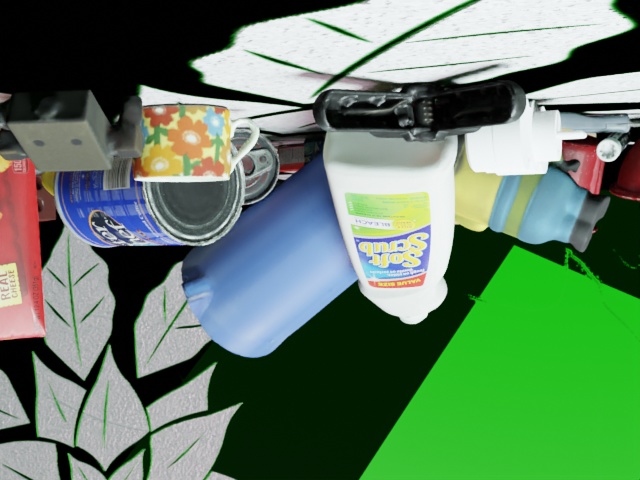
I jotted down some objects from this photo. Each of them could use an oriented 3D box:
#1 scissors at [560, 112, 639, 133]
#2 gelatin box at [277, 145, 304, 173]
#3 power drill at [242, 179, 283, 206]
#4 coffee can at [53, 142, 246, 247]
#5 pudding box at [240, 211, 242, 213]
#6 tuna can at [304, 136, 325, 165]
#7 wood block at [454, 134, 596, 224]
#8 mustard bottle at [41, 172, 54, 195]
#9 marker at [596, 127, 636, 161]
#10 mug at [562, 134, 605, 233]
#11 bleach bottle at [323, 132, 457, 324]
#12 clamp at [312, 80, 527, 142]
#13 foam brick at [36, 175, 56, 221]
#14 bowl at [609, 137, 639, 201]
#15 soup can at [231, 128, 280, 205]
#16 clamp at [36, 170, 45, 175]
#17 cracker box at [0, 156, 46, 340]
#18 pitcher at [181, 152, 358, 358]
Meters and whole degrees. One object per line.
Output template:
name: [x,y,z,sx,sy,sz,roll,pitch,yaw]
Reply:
scissors: [0.240,-0.098,0.886,0.202,0.016,0.096,-2,-179,14]
gelatin box: [0.009,-0.089,1.172,0.073,0.030,0.089,-1,179,42]
power drill: [-0.043,-0.054,1.239,0.187,0.057,0.184,12,-172,-13]
coffee can: [-0.146,-0.045,0.904,0.102,0.103,0.141,-2,-179,-43]
pudding box: [-0.144,-0.027,1.149,0.114,0.039,0.089,19,-173,43]
tuna can: [0.026,-0.086,1.077,0.086,0.034,0.086,-1,-179,0]
wood block: [0.177,-0.062,1.112,0.206,0.091,0.090,-2,-179,4]
mustard bottle: [-0.170,-0.069,1.059,0.191,0.058,0.096,-2,-176,-41]
marker: [0.263,-0.087,0.944,0.020,0.020,0.121,-1,-168,23]
mug: [0.209,-0.060,0.986,0.093,0.081,0.117,-1,-162,-28]
bleach bottle: [0.071,-0.004,0.880,0.103,0.068,0.251,2,146,14]
clamp: [0.074,-0.080,0.670,0.120,0.039,0.171,5,-173,16]
foam brick: [-0.300,-0.057,1.064,0.051,0.078,0.052,1,-179,27]
bowl: [0.335,-0.073,0.932,0.162,0.055,0.162,-5,-169,1]
soup can: [-0.077,-0.065,0.990,0.068,0.068,0.102,-2,-179,-9]
clamp: [-0.335,-0.064,0.920,0.210,0.036,0.164,-10,-155,-3]
cracker box: [-0.295,-0.009,0.700,0.213,0.164,0.072,-2,178,-33]
pitcher: [-0.007,0.001,1.033,0.243,0.145,0.149,-38,-160,33]
